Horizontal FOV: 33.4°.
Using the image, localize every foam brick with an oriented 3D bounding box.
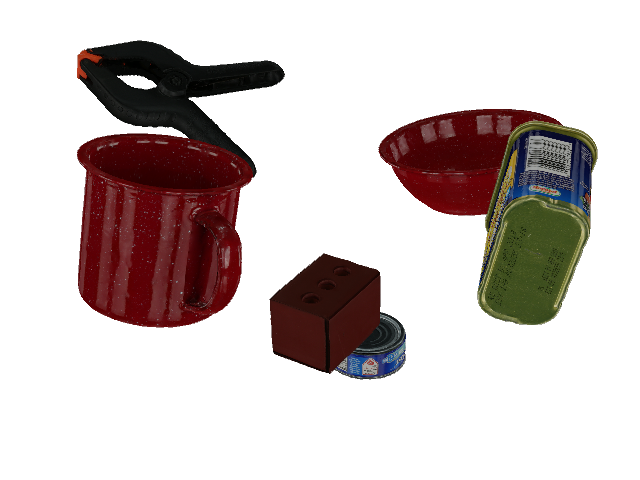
[{"bbox_3d":[0.005,0.054,0.807,0.053,0.051,0.078,16,35,28],"label":"foam brick"}]

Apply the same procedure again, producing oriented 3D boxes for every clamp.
[{"bbox_3d":[-0.113,-0.128,0.886,0.171,0.120,0.039,26,-39,-3],"label":"clamp"}]

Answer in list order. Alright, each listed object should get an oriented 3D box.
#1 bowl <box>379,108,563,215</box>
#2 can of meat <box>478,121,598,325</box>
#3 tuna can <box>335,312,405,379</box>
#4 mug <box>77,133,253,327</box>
[{"bbox_3d":[0.134,-0.064,0.931,0.162,0.055,0.162,-8,24,3],"label":"bowl"},{"bbox_3d":[0.135,-0.009,0.669,0.057,0.102,0.084,14,39,5],"label":"can of meat"},{"bbox_3d":[0.049,0.111,1.148,0.086,0.034,0.086,0,29,0],"label":"tuna can"},{"bbox_3d":[-0.080,-0.001,0.572,0.093,0.081,0.117,-10,29,-42],"label":"mug"}]
